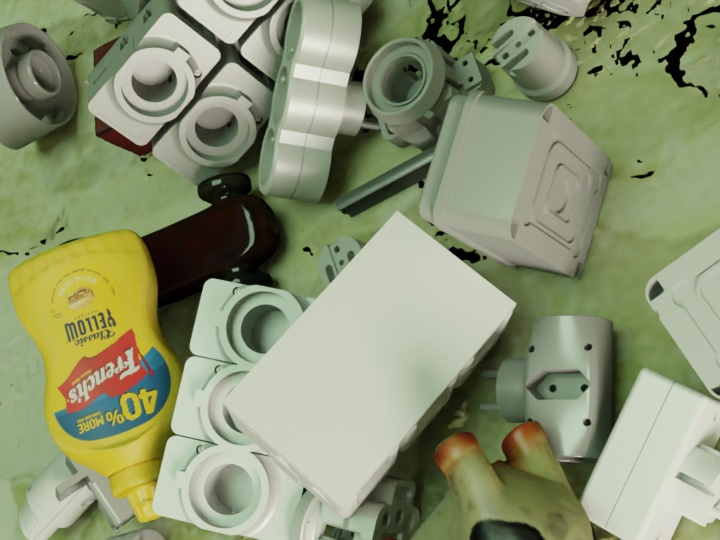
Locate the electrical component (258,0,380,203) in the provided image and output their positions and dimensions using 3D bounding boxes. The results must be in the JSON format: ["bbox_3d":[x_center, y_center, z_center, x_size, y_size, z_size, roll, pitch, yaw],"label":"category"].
[{"bbox_3d":[-0.018,-0.111,0.723,0.052,0.074,0.138,-119,40,-63],"label":"electrical component"}]

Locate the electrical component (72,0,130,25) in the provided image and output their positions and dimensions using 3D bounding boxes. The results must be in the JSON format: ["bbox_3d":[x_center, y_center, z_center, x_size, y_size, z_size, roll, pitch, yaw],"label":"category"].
[{"bbox_3d":[-0.199,-0.246,0.886,0.096,0.062,0.061,0,77,34],"label":"electrical component"}]

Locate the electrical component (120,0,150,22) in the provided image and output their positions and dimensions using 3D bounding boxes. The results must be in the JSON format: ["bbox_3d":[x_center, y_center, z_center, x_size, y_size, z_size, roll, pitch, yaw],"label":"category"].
[{"bbox_3d":[-0.129,-0.214,0.805,0.108,0.108,0.060,-54,49,9],"label":"electrical component"}]

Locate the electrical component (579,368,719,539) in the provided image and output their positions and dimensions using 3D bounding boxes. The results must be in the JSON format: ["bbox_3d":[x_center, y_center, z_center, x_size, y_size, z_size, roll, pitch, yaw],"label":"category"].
[{"bbox_3d":[0.167,0.105,0.548,0.076,0.047,0.083,26,92,36],"label":"electrical component"}]

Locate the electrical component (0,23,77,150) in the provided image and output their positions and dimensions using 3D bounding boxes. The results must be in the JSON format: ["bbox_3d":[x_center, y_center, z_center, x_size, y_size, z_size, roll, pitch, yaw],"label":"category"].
[{"bbox_3d":[-0.287,-0.155,0.902,0.064,0.099,0.099,-16,68,23],"label":"electrical component"}]

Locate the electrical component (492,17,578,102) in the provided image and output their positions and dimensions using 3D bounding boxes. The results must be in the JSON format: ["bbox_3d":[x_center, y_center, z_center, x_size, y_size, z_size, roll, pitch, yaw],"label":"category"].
[{"bbox_3d":[0.106,-0.129,0.656,0.040,0.046,0.040,-10,71,32],"label":"electrical component"}]

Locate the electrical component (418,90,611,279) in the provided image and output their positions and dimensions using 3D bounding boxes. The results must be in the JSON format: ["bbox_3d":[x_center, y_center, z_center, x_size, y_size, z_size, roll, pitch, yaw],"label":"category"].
[{"bbox_3d":[0.089,-0.046,0.603,0.057,0.113,0.078,14,85,33],"label":"electrical component"}]

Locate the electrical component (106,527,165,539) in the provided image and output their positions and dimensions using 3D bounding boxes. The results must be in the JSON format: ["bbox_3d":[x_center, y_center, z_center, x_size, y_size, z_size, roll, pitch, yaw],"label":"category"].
[{"bbox_3d":[-0.169,0.206,0.752,0.078,0.040,0.040,-21,66,29],"label":"electrical component"}]

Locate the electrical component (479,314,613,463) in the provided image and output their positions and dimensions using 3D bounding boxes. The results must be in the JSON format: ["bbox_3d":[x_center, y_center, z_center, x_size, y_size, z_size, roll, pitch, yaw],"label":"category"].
[{"bbox_3d":[0.103,0.067,0.605,0.079,0.043,0.077,-5,74,33],"label":"electrical component"}]

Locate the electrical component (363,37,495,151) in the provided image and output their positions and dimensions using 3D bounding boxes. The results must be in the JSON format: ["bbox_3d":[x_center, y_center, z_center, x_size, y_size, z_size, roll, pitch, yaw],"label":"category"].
[{"bbox_3d":[0.039,-0.114,0.691,0.078,0.057,0.058,-28,63,25],"label":"electrical component"}]

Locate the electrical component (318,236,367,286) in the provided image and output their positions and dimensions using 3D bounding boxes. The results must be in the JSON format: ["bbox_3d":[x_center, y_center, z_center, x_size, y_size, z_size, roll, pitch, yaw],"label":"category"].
[{"bbox_3d":[0.000,0.000,0.692,0.040,0.046,0.040,-10,72,32],"label":"electrical component"}]

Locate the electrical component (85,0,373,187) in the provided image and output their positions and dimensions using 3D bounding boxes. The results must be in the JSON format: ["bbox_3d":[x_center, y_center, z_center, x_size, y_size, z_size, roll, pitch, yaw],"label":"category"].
[{"bbox_3d":[-0.093,-0.159,0.753,0.186,0.105,0.060,-46,30,15],"label":"electrical component"}]

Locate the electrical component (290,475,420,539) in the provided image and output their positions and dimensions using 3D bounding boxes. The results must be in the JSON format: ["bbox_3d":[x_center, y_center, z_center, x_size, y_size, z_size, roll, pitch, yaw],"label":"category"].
[{"bbox_3d":[-0.004,0.158,0.644,0.057,0.058,0.078,9,82,32],"label":"electrical component"}]

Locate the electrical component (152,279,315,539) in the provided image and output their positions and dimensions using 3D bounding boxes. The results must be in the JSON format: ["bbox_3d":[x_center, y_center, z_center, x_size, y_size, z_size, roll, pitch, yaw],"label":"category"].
[{"bbox_3d":[-0.067,0.088,0.682,0.089,0.061,0.150,11,83,9],"label":"electrical component"}]

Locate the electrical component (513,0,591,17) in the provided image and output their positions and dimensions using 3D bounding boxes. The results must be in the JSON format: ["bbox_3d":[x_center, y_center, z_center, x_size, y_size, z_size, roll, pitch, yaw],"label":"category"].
[{"bbox_3d":[0.111,-0.190,0.650,0.080,0.080,0.051,24,97,36],"label":"electrical component"}]

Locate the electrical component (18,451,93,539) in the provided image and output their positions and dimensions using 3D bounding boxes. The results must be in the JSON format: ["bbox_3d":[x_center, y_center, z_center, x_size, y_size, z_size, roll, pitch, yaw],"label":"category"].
[{"bbox_3d":[-0.223,0.168,0.798,0.081,0.043,0.043,-46,57,15],"label":"electrical component"}]

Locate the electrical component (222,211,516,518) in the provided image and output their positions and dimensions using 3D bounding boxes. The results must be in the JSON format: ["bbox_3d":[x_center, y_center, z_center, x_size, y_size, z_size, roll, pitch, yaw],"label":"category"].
[{"bbox_3d":[0.006,0.056,0.621,0.089,0.061,0.150,39,74,13],"label":"electrical component"}]

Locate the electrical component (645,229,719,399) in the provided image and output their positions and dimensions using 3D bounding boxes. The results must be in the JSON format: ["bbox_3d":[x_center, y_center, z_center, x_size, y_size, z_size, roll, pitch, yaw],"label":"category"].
[{"bbox_3d":[0.213,0.011,0.537,0.113,0.057,0.078,-39,59,19],"label":"electrical component"}]

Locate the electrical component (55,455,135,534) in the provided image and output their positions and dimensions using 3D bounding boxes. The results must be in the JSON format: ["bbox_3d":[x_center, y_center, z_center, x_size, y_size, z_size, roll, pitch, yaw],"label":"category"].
[{"bbox_3d":[-0.169,0.144,0.750,0.081,0.042,0.063,-32,80,-23],"label":"electrical component"}]
